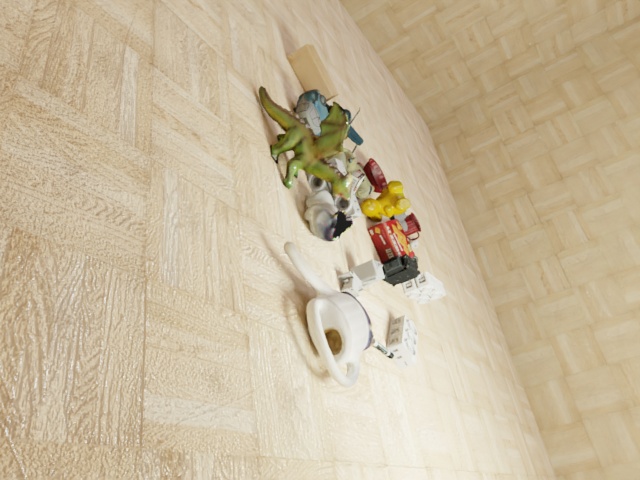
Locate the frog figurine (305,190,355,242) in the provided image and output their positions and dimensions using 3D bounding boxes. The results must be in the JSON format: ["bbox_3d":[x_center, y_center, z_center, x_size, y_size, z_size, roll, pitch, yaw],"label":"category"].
[{"bbox_3d":[0.004,-0.073,1.447,0.161,0.121,0.137,35,20,32],"label":"frog figurine"}]

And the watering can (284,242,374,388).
[{"bbox_3d":[0.025,0.162,1.204,0.224,0.103,0.350,3,65,-65],"label":"watering can"}]

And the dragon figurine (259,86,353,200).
[{"bbox_3d":[-0.022,-0.287,1.408,0.123,0.240,0.412,-10,77,-62],"label":"dragon figurine"}]
